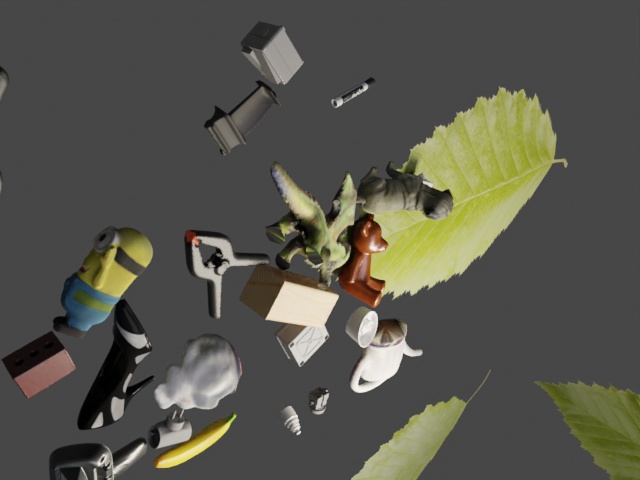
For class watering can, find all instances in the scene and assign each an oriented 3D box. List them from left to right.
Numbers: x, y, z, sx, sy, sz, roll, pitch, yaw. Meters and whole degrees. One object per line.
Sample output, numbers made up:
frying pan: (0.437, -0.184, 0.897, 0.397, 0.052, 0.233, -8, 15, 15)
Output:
watering can: (0.217, 0.337, 1.586, 0.351, 0.105, 0.220, -19, 126, -41)

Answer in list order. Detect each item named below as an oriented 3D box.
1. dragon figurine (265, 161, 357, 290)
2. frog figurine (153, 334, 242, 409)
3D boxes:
dragon figurine: (0.003, -0.056, 1.110, 0.248, 0.123, 0.400, -54, 149, -38)
frog figurine: (-0.239, 0.259, 0.995, 0.160, 0.122, 0.138, -10, 88, -36)
